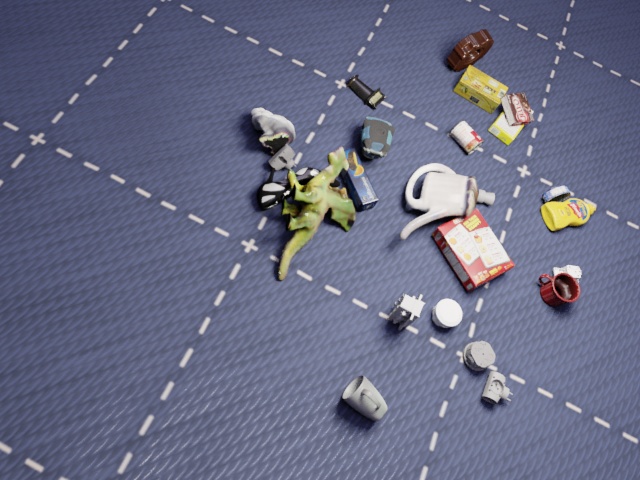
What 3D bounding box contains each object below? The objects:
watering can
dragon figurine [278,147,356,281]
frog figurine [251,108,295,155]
[{"bbox_3d":[0.373,-0.117,1.612,0.224,0.101,0.356,8,50,17],"label":"watering can"},{"bbox_3d":[0.005,-0.077,1.530,0.242,0.123,0.409,7,94,-25],"label":"dragon figurine"},{"bbox_3d":[-0.150,-0.367,1.641,0.137,0.121,0.163,13,49,-43],"label":"frog figurine"}]
